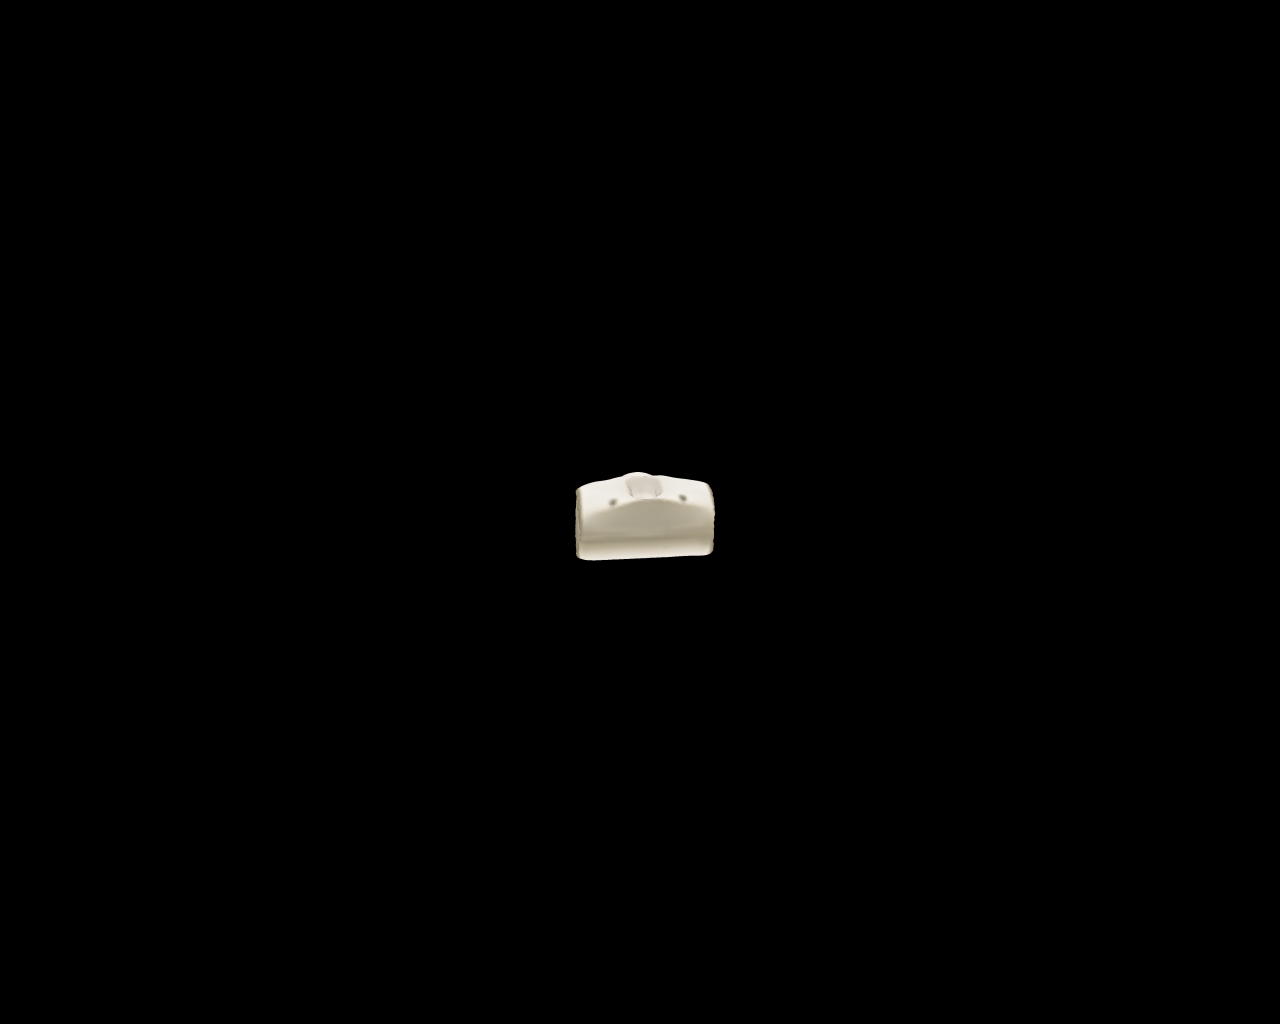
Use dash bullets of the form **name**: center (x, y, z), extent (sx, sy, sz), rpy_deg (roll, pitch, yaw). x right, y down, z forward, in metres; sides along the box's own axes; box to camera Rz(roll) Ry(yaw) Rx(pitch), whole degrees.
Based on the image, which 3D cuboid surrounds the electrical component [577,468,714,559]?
- **electrical component**: center (0.001, -0.003, 0.650), extent (0.077, 0.043, 0.079), rpy_deg (-2, 24, -5)
